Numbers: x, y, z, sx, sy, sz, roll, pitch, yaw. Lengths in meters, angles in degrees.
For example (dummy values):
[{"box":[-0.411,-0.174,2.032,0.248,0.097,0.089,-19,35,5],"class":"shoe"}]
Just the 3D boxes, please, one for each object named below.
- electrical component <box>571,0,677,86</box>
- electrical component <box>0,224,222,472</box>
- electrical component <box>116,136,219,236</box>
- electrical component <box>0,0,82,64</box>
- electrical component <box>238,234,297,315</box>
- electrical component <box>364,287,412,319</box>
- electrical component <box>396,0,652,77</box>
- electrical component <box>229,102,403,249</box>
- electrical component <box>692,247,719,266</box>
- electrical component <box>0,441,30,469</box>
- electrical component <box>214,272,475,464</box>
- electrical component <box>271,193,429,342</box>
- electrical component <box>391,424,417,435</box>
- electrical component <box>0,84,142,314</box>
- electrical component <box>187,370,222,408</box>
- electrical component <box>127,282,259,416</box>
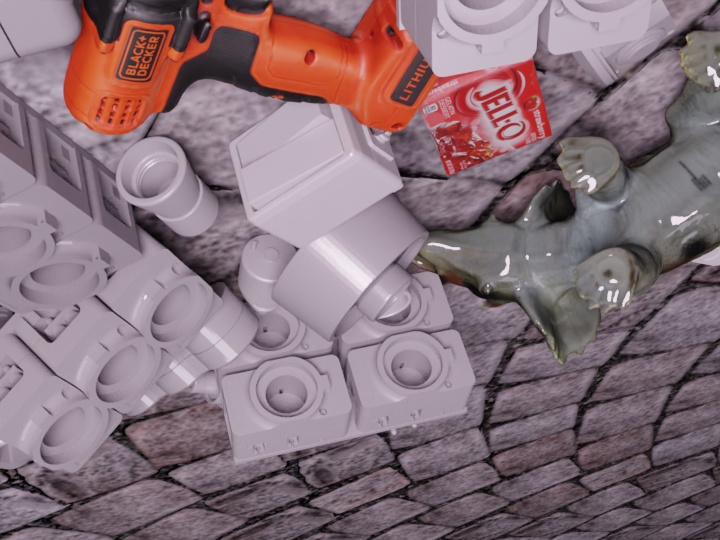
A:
[{"box":[0.127,-0.143,0.570,0.051,0.080,0.080,-33,148,18],"class":"electrical component"},{"box":[-0.168,0.049,0.687,0.150,0.062,0.089,-50,150,-7],"class":"electrical component"},{"box":[-0.112,-0.047,0.647,0.044,0.044,0.065,-22,155,8],"class":"electrical component"},{"box":[-0.155,-0.136,0.455,0.059,0.053,0.095,-16,151,-3],"class":"electrical component"},{"box":[-0.067,0.008,0.764,0.040,0.040,0.078,-8,150,-16],"class":"electrical component"},{"box":[0.013,0.007,0.800,0.040,0.046,0.040,-13,151,-8],"class":"electrical component"},{"box":[0.072,-0.178,0.439,0.105,0.060,0.186,-12,132,-10],"class":"electrical component"},{"box":[-0.024,-0.067,0.636,0.096,0.061,0.061,-31,148,23],"class":"electrical component"},{"box":[0.289,-0.043,0.857,0.080,0.051,0.080,-13,151,-8],"class":"electrical component"},{"box":[-0.282,0.135,0.864,0.077,0.043,0.079,-8,150,-16],"class":"electrical component"},{"box":[-0.017,0.071,0.832,0.186,0.105,0.060,-11,150,-12],"class":"electrical component"},{"box":[0.000,0.000,0.714,0.108,0.060,0.108,-46,172,-9],"class":"electrical component"},{"box":[0.029,0.107,0.950,0.066,0.076,0.047,-20,151,5],"class":"electrical component"},{"box":[-0.200,-0.036,0.594,0.089,0.061,0.150,-24,150,12],"class":"electrical component"},{"box":[-0.111,0.093,0.884,0.062,0.043,0.043,6,144,-33],"class":"electrical component"},{"box":[-0.147,0.047,0.779,0.138,0.052,0.073,-30,115,28],"class":"electrical component"}]
